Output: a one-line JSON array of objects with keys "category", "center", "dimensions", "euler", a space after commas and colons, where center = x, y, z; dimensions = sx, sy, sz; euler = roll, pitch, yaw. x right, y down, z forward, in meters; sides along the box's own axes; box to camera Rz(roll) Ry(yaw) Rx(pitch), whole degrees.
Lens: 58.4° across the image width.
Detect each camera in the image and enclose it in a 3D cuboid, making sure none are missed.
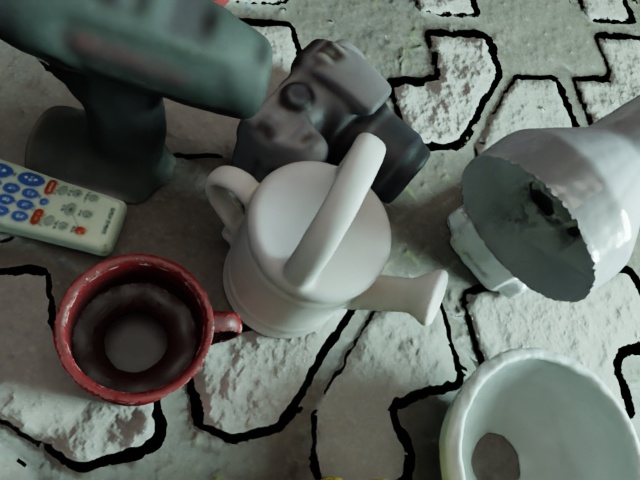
[{"category": "camera", "center": [0.020, -0.088, 0.484], "dimensions": [0.137, 0.100, 0.143], "euler": [39, 62, 0]}]

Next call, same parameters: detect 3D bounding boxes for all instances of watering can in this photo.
[{"category": "watering can", "center": [0.004, 0.000, 0.390], "dimensions": [0.173, 0.193, 0.101], "euler": [12, 65, -13]}]

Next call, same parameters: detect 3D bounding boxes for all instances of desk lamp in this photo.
[{"category": "desk lamp", "center": [0.188, -0.033, 0.454], "dimensions": [0.204, 0.213, 0.118], "euler": [-32, 81, -27]}]

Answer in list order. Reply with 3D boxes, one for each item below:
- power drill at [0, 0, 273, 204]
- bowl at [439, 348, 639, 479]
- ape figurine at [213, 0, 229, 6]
[{"category": "power drill", "center": [-0.154, -0.105, 0.371], "dimensions": [0.230, 0.208, 0.075], "euler": [9, 66, -15]}, {"category": "bowl", "center": [0.156, 0.171, 0.439], "dimensions": [0.168, 0.074, 0.167], "euler": [7, 67, -16]}, {"category": "ape figurine", "center": [-0.116, -0.246, 0.507], "dimensions": [0.078, 0.092, 0.076], "euler": [45, 62, 3]}]
